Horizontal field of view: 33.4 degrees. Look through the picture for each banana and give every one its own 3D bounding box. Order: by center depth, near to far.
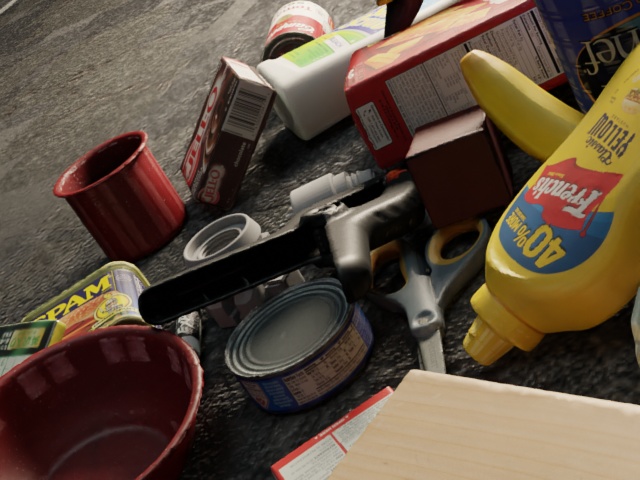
[{"bbox_3d":[0.162,-0.062,0.610,0.198,0.070,0.037,19,24,40],"label":"banana"}]

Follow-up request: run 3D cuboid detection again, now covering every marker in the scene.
[{"bbox_3d":[-0.090,0.063,0.732,0.020,0.020,0.121,-27,26,8],"label":"marker"}]

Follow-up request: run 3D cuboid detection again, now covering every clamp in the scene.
[{"bbox_3d":[-0.004,0.001,0.667,0.165,0.036,0.209,-10,15,31],"label":"clamp"}]

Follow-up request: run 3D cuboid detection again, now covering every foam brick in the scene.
[{"bbox_3d":[0.091,-0.048,0.680,0.053,0.051,0.078,-19,15,17],"label":"foam brick"}]

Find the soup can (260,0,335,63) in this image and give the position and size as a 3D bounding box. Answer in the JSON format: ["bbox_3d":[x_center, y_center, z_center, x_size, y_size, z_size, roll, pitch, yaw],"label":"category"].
[{"bbox_3d":[-0.021,-0.190,1.054,0.069,0.068,0.102,-23,26,16],"label":"soup can"}]

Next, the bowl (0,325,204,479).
[{"bbox_3d":[-0.134,0.122,0.614,0.162,0.055,0.162,-15,33,10],"label":"bowl"}]

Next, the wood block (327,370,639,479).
[{"bbox_3d":[0.100,0.115,0.353,0.207,0.090,0.090,2,41,48],"label":"wood block"}]

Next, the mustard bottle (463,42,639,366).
[{"bbox_3d":[0.138,-0.013,0.531,0.192,0.058,0.096,-52,28,14],"label":"mustard bottle"}]

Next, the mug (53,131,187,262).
[{"bbox_3d":[-0.172,-0.038,0.928,0.093,0.081,0.117,-36,26,-10],"label":"mug"}]

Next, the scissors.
[{"bbox_3d":[0.076,0.037,0.604,0.096,0.016,0.202,-31,26,0],"label":"scissors"}]

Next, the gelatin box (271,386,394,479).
[{"bbox_3d":[0.026,0.116,0.500,0.073,0.030,0.089,-34,27,-8],"label":"gelatin box"}]

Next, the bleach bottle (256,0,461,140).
[{"bbox_3d":[0.072,-0.182,0.948,0.250,0.068,0.103,-31,25,-4],"label":"bleach bottle"}]

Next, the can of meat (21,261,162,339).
[{"bbox_3d":[-0.159,0.073,0.747,0.102,0.057,0.084,-32,28,-1],"label":"can of meat"}]

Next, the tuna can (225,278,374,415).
[{"bbox_3d":[-0.011,0.062,0.632,0.086,0.033,0.086,-25,26,13],"label":"tuna can"}]

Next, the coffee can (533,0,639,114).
[{"bbox_3d":[0.189,-0.128,0.632,0.103,0.140,0.103,-25,26,13],"label":"coffee can"}]

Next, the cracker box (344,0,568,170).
[{"bbox_3d":[0.125,-0.144,0.780,0.214,0.072,0.164,-26,15,13],"label":"cracker box"}]

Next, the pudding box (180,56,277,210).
[{"bbox_3d":[-0.081,-0.092,0.916,0.113,0.039,0.090,-65,23,14],"label":"pudding box"}]
